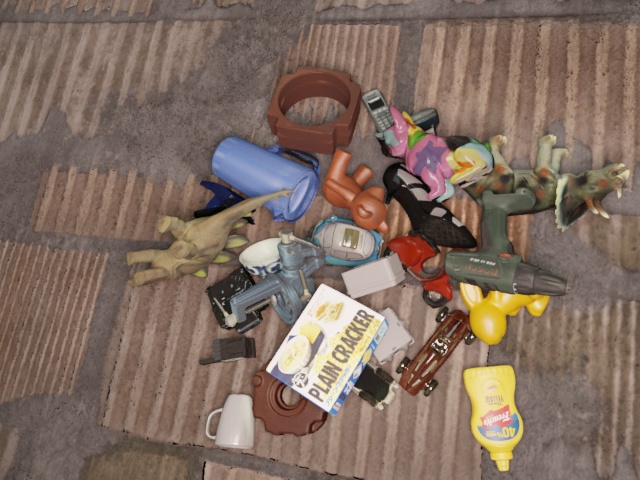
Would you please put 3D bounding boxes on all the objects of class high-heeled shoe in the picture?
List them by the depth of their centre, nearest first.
[{"bbox_3d":[0.247,-0.079,1.201,0.249,0.086,0.145,30,48,0],"label":"high-heeled shoe"}]

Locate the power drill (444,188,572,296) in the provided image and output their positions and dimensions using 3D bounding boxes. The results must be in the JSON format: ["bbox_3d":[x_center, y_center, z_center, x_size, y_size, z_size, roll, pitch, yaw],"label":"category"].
[{"bbox_3d":[0.364,0.006,1.029,0.232,0.086,0.207,0,69,34],"label":"power drill"}]

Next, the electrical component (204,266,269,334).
[{"bbox_3d":[-0.185,0.143,1.226,0.115,0.058,0.134,-34,69,4],"label":"electrical component"}]

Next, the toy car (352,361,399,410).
[{"bbox_3d":[0.072,0.273,1.130,0.202,0.056,0.073,35,78,18],"label":"toy car"}]

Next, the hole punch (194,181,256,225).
[{"bbox_3d":[-0.220,-0.086,1.265,0.116,0.142,0.092,-4,69,24],"label":"hole punch"}]

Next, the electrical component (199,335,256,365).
[{"bbox_3d":[-0.208,0.246,1.193,0.119,0.074,0.048,-11,72,13],"label":"electrical component"}]

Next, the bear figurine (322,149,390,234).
[{"bbox_3d":[0.090,-0.103,1.171,0.132,0.120,0.196,-59,36,2],"label":"bear figurine"}]

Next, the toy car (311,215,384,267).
[{"bbox_3d":[0.059,0.007,1.172,0.162,0.103,0.109,13,81,5],"label":"toy car"}]

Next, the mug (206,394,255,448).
[{"bbox_3d":[-0.186,0.386,1.149,0.110,0.080,0.107,-2,63,18],"label":"mug"}]

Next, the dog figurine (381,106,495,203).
[{"bbox_3d":[0.231,-0.196,1.110,0.191,0.108,0.219,-35,77,29],"label":"dog figurine"}]

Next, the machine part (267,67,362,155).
[{"bbox_3d":[-0.011,-0.307,1.276,0.202,0.087,0.201,10,61,11],"label":"machine part"}]

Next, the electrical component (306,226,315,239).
[{"bbox_3d":[-0.003,-0.004,1.244,0.063,0.021,0.094,25,82,19],"label":"electrical component"}]

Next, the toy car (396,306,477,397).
[{"bbox_3d":[0.240,0.229,1.106,0.089,0.053,0.202,39,85,17],"label":"toy car"}]

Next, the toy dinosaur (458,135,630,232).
[{"bbox_3d":[0.413,-0.115,1.137,0.405,0.131,0.192,0,74,19],"label":"toy dinosaur"}]

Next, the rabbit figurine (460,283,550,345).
[{"bbox_3d":[0.355,0.121,1.071,0.163,0.121,0.173,31,80,25],"label":"rabbit figurine"}]

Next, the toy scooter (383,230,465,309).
[{"bbox_3d":[0.232,0.041,1.139,0.184,0.075,0.135,47,106,19],"label":"toy scooter"}]

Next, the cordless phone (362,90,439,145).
[{"bbox_3d":[0.185,-0.297,1.259,0.147,0.088,0.184,-25,59,5],"label":"cordless phone"}]

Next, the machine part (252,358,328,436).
[{"bbox_3d":[-0.062,0.331,1.143,0.179,0.056,0.179,-3,75,11],"label":"machine part"}]

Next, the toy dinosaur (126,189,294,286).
[{"bbox_3d":[-0.267,0.004,1.192,0.471,0.198,0.105,-29,72,29],"label":"toy dinosaur"}]

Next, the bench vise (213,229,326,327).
[{"bbox_3d":[-0.094,0.098,1.119,0.241,0.223,0.129,-26,45,-26],"label":"bench vise"}]
